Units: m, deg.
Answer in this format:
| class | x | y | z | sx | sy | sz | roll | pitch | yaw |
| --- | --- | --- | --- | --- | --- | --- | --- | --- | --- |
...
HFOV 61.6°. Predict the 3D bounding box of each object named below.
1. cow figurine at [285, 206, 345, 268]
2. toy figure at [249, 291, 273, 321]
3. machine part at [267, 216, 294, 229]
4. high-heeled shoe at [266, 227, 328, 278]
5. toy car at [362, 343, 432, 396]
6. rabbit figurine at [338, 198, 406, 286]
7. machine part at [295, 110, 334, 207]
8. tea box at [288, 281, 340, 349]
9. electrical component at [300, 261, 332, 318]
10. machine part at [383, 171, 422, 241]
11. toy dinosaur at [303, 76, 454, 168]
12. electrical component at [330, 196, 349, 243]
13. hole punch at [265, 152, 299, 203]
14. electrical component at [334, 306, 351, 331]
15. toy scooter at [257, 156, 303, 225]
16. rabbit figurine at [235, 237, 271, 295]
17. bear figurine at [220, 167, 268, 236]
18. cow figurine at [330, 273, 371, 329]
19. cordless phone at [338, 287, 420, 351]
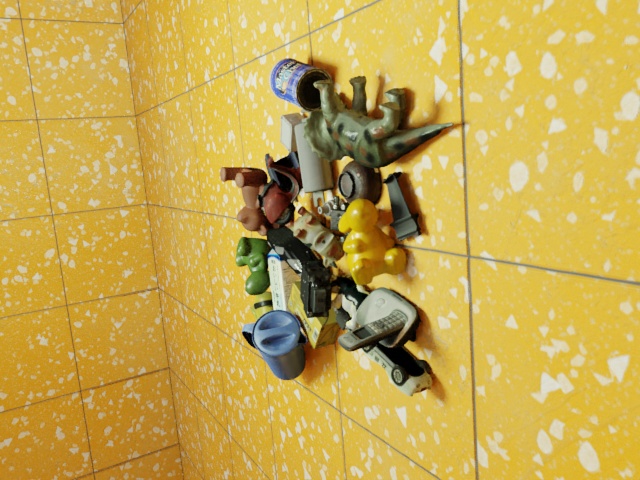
| class | x | y | z | sx | sy | sz | roll | pitch | yaw |
| --- | --- | --- | --- | --- | --- | --- | --- | --- | --- |
| cow figurine | -0.003 | -0.004 | 1.336 | 0.085 | 0.127 | 0.195 | -52 | 24 | 2 |
| toy figure | -0.158 | 0.250 | 1.709 | 0.089 | 0.082 | 0.180 | -39 | 56 | 36 |
| machine part | -0.139 | -0.086 | 1.596 | 0.180 | 0.056 | 0.179 | 27 | 122 | 54 |
| high-heeled shoe | -0.059 | 0.055 | 1.473 | 0.249 | 0.086 | 0.145 | 31 | 149 | 52 |
| toy car | 0.159 | 0.257 | 1.160 | 0.202 | 0.073 | 0.056 | 40 | 131 | 49 |
| rabbit figurine | 0.102 | -0.016 | 1.140 | 0.162 | 0.122 | 0.173 | -109 | 2 | -61 |
| machine part | -0.013 | -0.203 | 1.321 | 0.079 | 0.079 | 0.243 | -3 | 95 | 60 |
| tea box | -0.017 | 0.197 | 1.456 | 0.170 | 0.068 | 0.098 | 55 | 142 | 38 |
| electrical component | -0.011 | 0.123 | 1.313 | 0.134 | 0.058 | 0.114 | -127 | 35 | -70 |
| machine part | 0.164 | -0.069 | 1.094 | 0.084 | 0.039 | 0.139 | -25 | 79 | 65 |
| toy dinosaur | 0.095 | -0.217 | 1.099 | 0.405 | 0.131 | 0.191 | 41 | 144 | 43 |
| electrical component | 0.059 | -0.047 | 1.256 | 0.078 | 0.045 | 0.102 | 14 | 112 | 20 |
| hole punch | -0.107 | -0.177 | 1.484 | 0.142 | 0.092 | 0.115 | 66 | 152 | 17 |
| electrical component | 0.064 | 0.193 | 1.360 | 0.094 | 0.021 | 0.063 | 60 | 144 | 33 |
| toy scooter | -0.101 | -0.136 | 1.378 | 0.184 | 0.135 | 0.075 | -53 | 16 | 7 |
| rabbit figurine | -0.182 | 0.092 | 1.626 | 0.121 | 0.159 | 0.170 | 126 | 146 | -54 |
| bear figurine | -0.210 | -0.107 | 1.530 | 0.120 | 0.132 | 0.195 | 26 | 114 | 42 |
| cow figurine | 0.067 | 0.126 | 1.287 | 0.168 | 0.068 | 0.098 | 48 | 137 | 42 |
| cordless phone | 0.102 | 0.178 | 1.128 | 0.147 | 0.184 | 0.088 | 35 | 132 | 51 |
